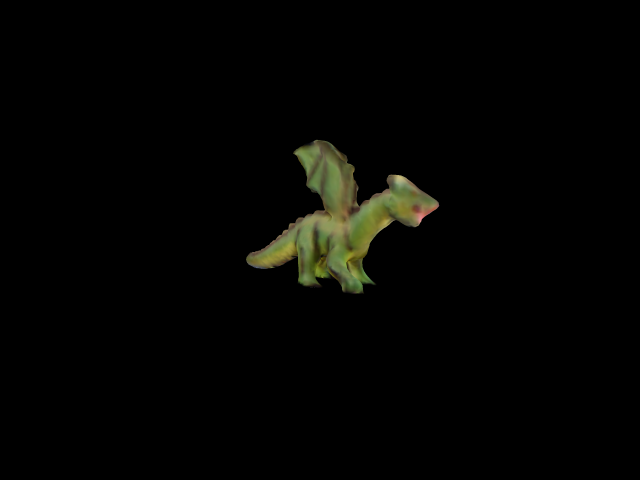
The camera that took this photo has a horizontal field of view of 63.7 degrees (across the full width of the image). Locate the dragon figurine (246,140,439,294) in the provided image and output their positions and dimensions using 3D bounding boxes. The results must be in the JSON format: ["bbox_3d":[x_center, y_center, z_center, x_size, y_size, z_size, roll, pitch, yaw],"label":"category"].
[{"bbox_3d":[0.003,-0.043,0.850,0.411,0.241,0.123,7,10,40],"label":"dragon figurine"}]
